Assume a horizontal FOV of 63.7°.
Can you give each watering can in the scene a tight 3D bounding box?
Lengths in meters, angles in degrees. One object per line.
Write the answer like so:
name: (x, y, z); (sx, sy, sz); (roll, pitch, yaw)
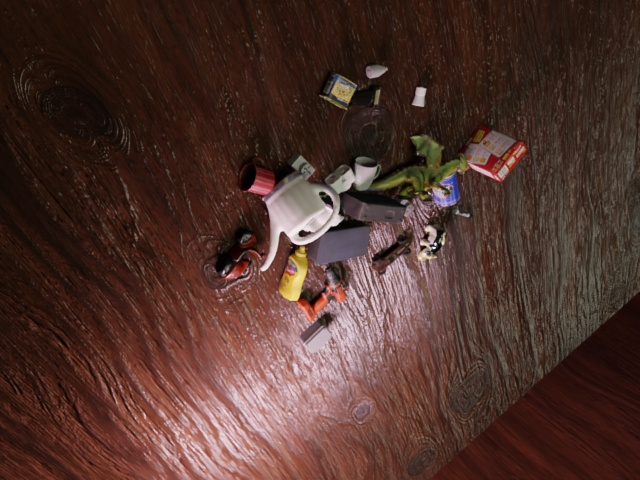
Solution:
watering can: (-0.104, -0.074, 1.638); (0.346, 0.225, 0.104); (-37, -6, 8)

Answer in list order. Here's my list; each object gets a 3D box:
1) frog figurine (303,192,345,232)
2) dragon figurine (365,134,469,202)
frog figurine: (0.005, -0.090, 1.781); (0.137, 0.126, 0.156); (23, -44, -20)
dragon figurine: (0.362, -0.274, 1.905); (0.410, 0.245, 0.121); (7, -9, -8)
